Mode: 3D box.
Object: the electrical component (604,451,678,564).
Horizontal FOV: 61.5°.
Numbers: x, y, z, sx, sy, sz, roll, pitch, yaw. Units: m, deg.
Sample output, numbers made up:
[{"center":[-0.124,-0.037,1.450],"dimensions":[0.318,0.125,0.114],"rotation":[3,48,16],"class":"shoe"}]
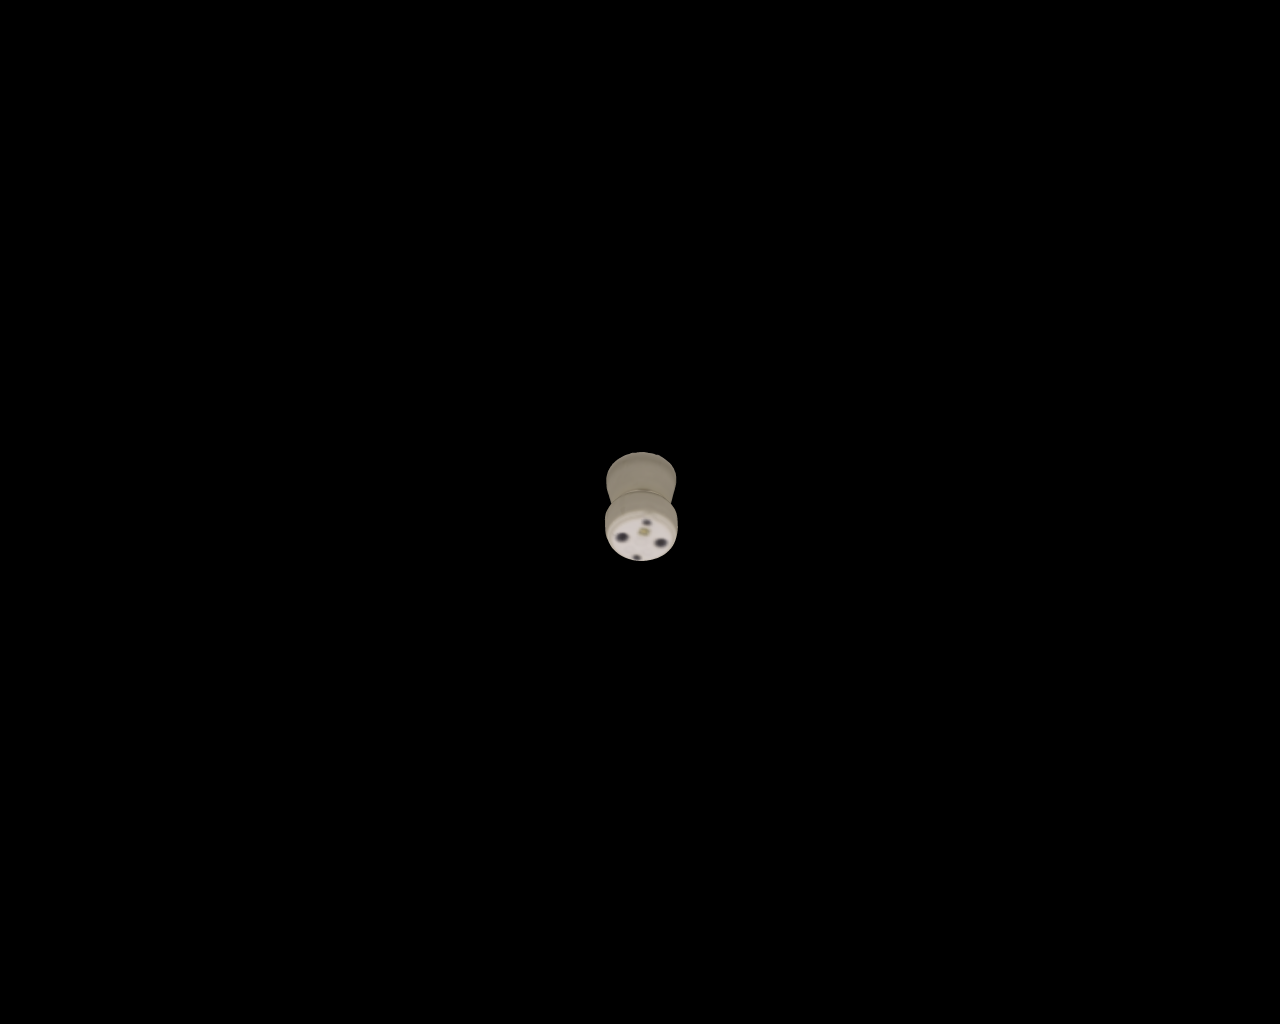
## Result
[{"center":[0.001,-0.003,0.650],"dimensions":[0.045,0.044,0.055],"rotation":[0,44,0],"class":"electrical component"}]
